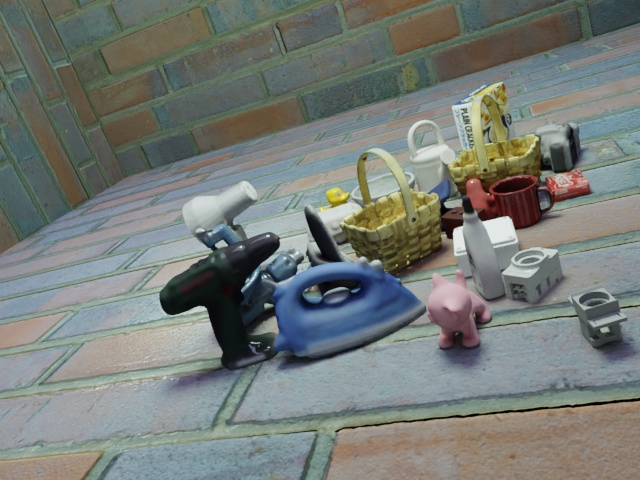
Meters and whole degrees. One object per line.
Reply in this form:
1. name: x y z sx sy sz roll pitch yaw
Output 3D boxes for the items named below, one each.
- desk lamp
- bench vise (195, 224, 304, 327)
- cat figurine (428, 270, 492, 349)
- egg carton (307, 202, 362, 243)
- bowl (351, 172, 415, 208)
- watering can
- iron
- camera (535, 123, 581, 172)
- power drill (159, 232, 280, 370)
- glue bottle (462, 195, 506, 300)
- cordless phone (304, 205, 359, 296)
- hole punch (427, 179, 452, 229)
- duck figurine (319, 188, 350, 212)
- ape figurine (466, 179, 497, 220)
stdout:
1. desk lamp: -0.200 -0.027 1.379 0.203 0.214 0.118 -15 21 13
2. bench vise: -0.143 0.050 1.116 0.208 0.220 0.121 -34 24 -33
3. cat figurine: 0.196 0.093 0.836 0.067 0.118 0.128 -7 24 31
4. egg carton: 0.041 -0.035 1.386 0.150 0.069 0.107 -18 20 6
5. bowl: 0.168 -0.108 1.450 0.167 0.075 0.167 -17 20 7
6. watering can: 0.278 -0.200 1.408 0.101 0.194 0.172 -33 24 -32
7. iron: 0.035 0.094 0.951 0.258 0.142 0.118 -18 20 5
8. camera: 0.539 -0.227 1.372 0.136 0.101 0.143 -4 25 37
9. power drill: -0.146 0.109 0.984 0.229 0.209 0.075 -18 20 5
10. glue bottle: 0.254 0.007 0.924 0.037 0.173 0.078 -20 20 0
11. cordless phone: 0.010 0.004 1.143 0.094 0.185 0.147 -22 20 -7
12. hole punch: 0.249 -0.073 1.258 0.101 0.091 0.109 -14 21 17
13. duck figurine: 0.042 -0.095 1.519 0.104 0.086 0.077 -11 22 23
14. ape figurine: 0.335 -0.087 1.213 0.077 0.092 0.076 -4 26 38
